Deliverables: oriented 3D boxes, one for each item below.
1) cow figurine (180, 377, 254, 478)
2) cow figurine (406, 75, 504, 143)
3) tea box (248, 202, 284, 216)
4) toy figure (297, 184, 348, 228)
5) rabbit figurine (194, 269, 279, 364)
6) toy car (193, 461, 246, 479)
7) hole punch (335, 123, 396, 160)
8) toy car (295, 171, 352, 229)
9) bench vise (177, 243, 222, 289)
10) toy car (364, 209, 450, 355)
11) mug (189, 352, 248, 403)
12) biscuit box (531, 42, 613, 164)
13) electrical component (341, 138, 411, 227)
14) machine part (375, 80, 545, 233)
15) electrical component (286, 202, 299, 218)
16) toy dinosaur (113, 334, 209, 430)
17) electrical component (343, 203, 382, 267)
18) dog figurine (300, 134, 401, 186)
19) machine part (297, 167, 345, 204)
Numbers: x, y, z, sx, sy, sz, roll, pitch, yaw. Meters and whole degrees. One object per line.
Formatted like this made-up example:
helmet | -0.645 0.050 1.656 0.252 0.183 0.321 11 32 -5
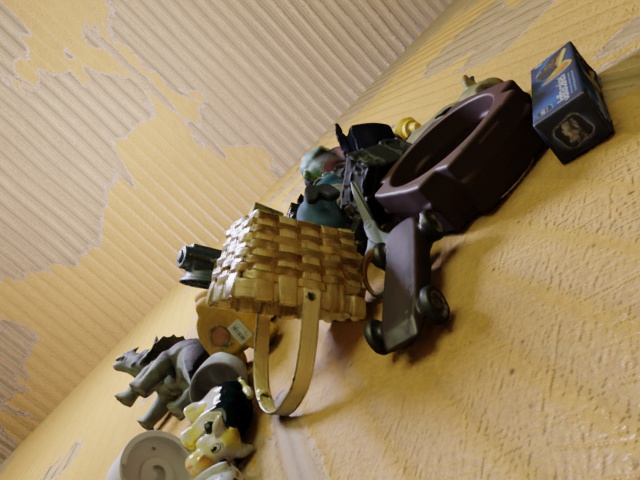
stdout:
cow figurine | -0.118 0.235 0.669 0.098 0.068 0.167 -40 14 -3
cow figurine | 0.222 -0.187 0.877 0.195 0.085 0.127 -38 21 33
tea box | -0.127 0.019 1.047 0.170 0.068 0.098 -83 20 -45
toy figure | 0.002 -0.003 0.834 0.089 0.082 0.179 -66 -20 -57
rabbit figurine | -0.146 0.132 0.939 0.122 0.162 0.173 -53 -9 21
toy car | -0.154 0.310 0.559 0.202 0.056 0.073 -42 13 14
hole punch | 0.099 -0.160 1.006 0.092 0.142 0.115 -22 -9 23
toy car | 0.025 -0.038 0.926 0.103 0.109 0.161 5 69 66
bench vise | -0.221 0.113 1.198 0.129 0.223 0.240 -9 69 44
toy car | 0.098 0.045 0.586 0.089 0.053 0.202 -35 24 28
mug | -0.149 0.220 0.806 0.107 0.081 0.109 -102 31 -85
biscuit box | 0.291 -0.167 0.632 0.063 0.059 0.203 -36 16 35
electrical component | 0.093 -0.083 0.845 0.115 0.134 0.058 -25 45 -32
machine part | 0.184 -0.103 0.714 0.201 0.087 0.201 -49 15 -12
electrical component | -0.042 -0.039 1.024 0.102 0.045 0.078 -115 42 -79
toy dinosaur | -0.263 0.241 1.003 0.405 0.131 0.192 -24 25 45
electrical component | 0.063 -0.008 0.777 0.021 0.094 0.063 -30 19 38
dog figurine | 0.076 -0.169 1.136 0.191 0.108 0.219 -10 -2 -25
machine part | 0.010 -0.102 1.065 0.139 0.039 0.084 -34 21 32
